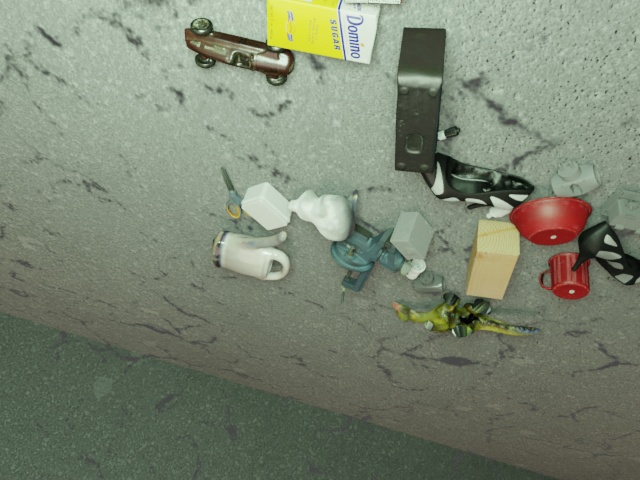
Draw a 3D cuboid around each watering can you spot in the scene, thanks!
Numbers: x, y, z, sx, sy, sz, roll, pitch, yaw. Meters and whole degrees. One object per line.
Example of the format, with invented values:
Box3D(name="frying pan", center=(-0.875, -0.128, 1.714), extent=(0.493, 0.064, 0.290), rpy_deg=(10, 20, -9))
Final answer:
Box3D(name="watering can", center=(-0.188, 0.029, 1.418), extent=(0.224, 0.106, 0.341), rpy_deg=(15, 154, 0))

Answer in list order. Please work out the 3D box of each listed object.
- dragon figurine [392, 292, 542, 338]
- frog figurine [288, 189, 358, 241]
Box3D(name="dragon figurine", center=(0.418, 0.248, 1.548), extent=(0.411, 0.124, 0.239), rpy_deg=(14, 165, 6))
Box3D(name="frog figurine", center=(0.004, -0.061, 1.203), extent=(0.159, 0.124, 0.136), rpy_deg=(2, 166, -1))
